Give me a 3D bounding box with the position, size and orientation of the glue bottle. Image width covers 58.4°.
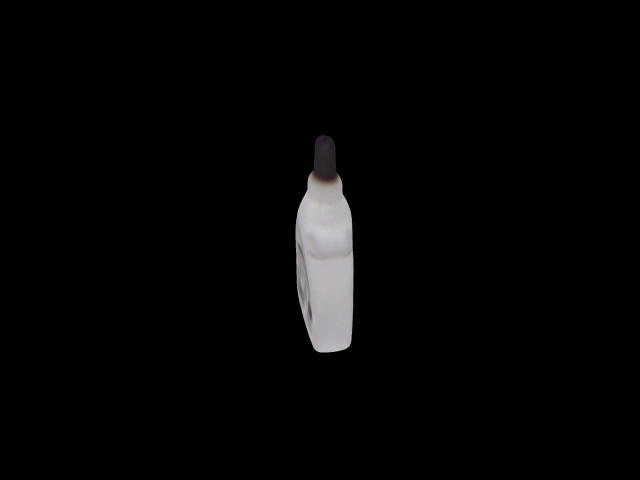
[{"bbox_3d":[0.004,0.001,0.400,0.037,0.173,0.078,-9,46,-8],"label":"glue bottle"}]
